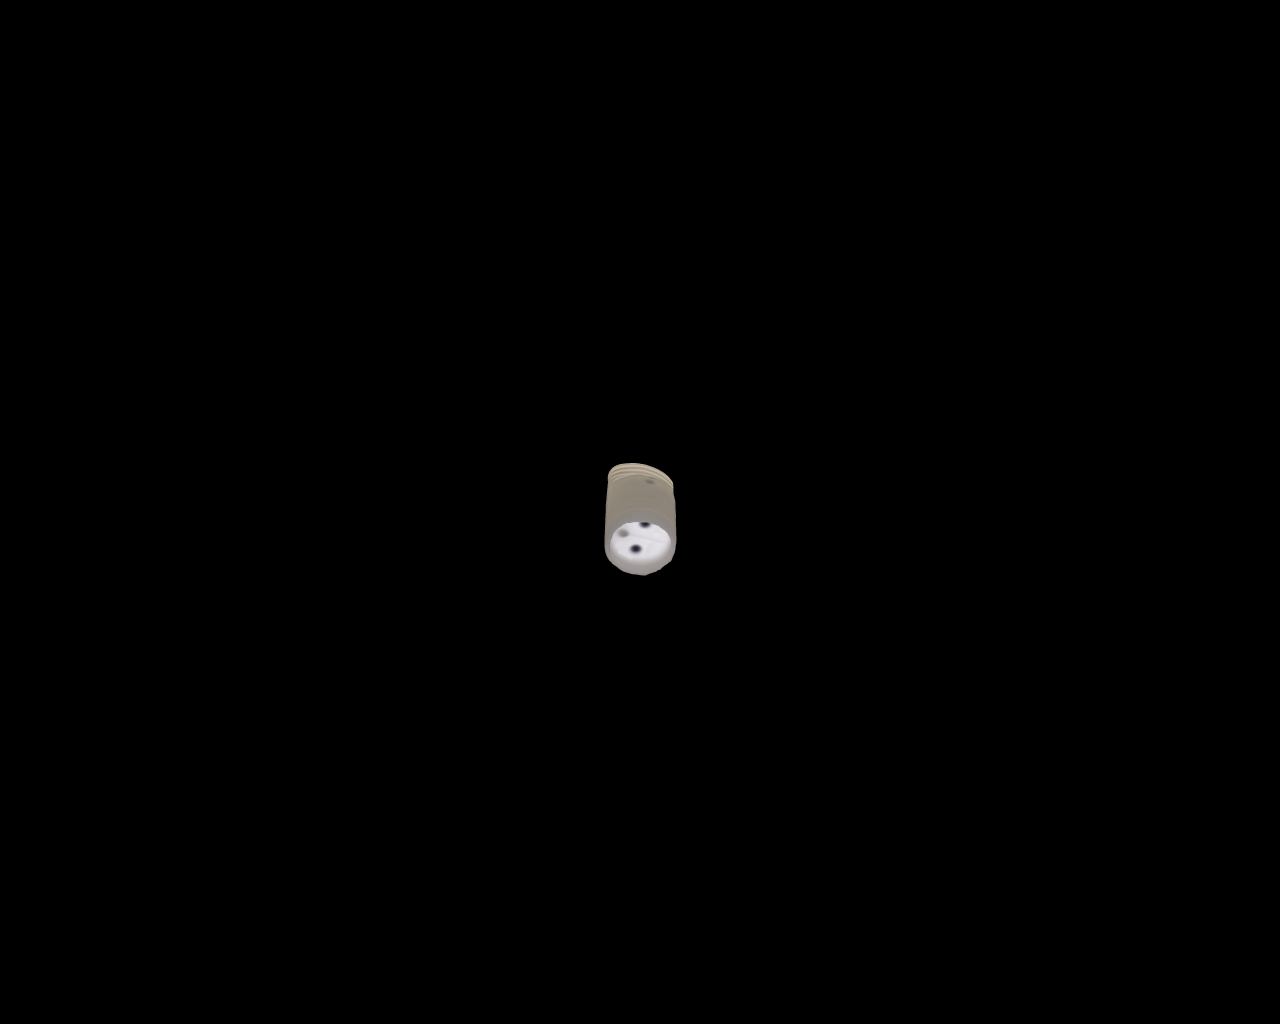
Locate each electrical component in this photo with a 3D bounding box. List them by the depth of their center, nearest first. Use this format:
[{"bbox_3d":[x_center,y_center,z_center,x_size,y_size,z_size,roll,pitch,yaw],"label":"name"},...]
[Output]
[{"bbox_3d":[0.001,-0.003,0.650,0.043,0.043,0.081,0,37,0],"label":"electrical component"}]
